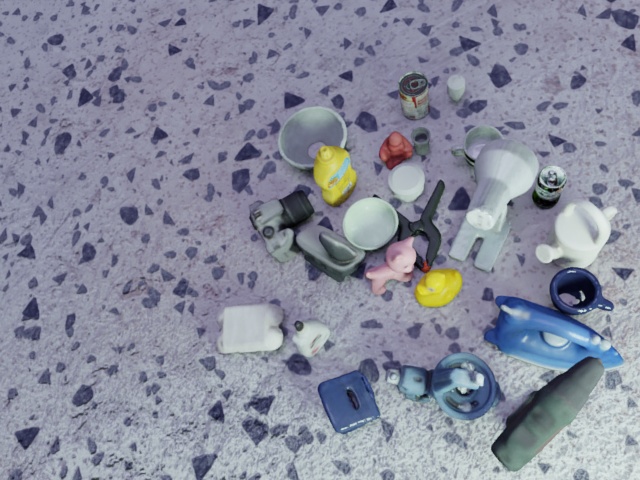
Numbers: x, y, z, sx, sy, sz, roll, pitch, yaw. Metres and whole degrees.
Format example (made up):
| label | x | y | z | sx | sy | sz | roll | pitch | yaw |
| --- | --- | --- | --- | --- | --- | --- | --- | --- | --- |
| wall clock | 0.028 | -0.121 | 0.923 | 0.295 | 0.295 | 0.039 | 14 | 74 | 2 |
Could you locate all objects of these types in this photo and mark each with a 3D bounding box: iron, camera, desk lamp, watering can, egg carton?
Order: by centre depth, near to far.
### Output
| label | x | y | z | sx | sy | sz | roll | pitch | yaw |
| --- | --- | --- | --- | --- | --- | --- | --- | --- | --- |
| iron | 0.445 | 0.175 | 1.064 | 0.257 | 0.142 | 0.119 | 16 | 74 | 18 |
| watering can | 0.494 | -0.013 | 1.096 | 0.100 | 0.194 | 0.173 | 32 | 79 | 22 |
| desk lamp | 0.342 | -0.068 | 1.142 | 0.117 | 0.214 | 0.203 | 22 | 76 | 20 |
| egg carton | -0.151 | 0.190 | 1.235 | 0.150 | 0.069 | 0.107 | -6 | 68 | 11 |
| camera | -0.079 | -0.047 | 1.292 | 0.137 | 0.101 | 0.143 | -30 | 66 | 0 |

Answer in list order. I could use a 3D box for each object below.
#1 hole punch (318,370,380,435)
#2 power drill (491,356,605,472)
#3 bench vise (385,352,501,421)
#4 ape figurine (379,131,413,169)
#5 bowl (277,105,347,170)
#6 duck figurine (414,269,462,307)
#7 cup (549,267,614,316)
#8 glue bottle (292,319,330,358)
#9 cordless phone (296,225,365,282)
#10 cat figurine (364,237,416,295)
| label | x | y | z | sx | sy | sz | roll | pitch | yaw |
| --- | --- | --- | --- | --- | --- | --- | --- | --- | --- |
| hole punch | 0.058 | 0.316 | 1.127 | 0.101 | 0.091 | 0.108 | -27 | 66 | 2 |
| power drill | 0.387 | 0.301 | 0.992 | 0.230 | 0.209 | 0.075 | -45 | 66 | -6 |
| bench vise | 0.224 | 0.269 | 1.036 | 0.207 | 0.220 | 0.121 | -12 | 67 | 8 |
| ape figurine | 0.172 | -0.214 | 1.303 | 0.077 | 0.092 | 0.076 | 5 | 71 | 15 |
| bowl | -0.012 | -0.231 | 1.362 | 0.167 | 0.075 | 0.167 | -4 | 69 | 11 |
| duck figurine | 0.242 | 0.089 | 1.174 | 0.104 | 0.086 | 0.077 | -27 | 66 | 2 |
| cup | 0.497 | 0.113 | 1.102 | 0.117 | 0.095 | 0.092 | 25 | 77 | 21 |
| glue bottle | -0.026 | 0.188 | 1.150 | 0.037 | 0.173 | 0.078 | 32 | 79 | 22 |
| cordless phone | 0.011 | 0.004 | 1.205 | 0.147 | 0.185 | 0.094 | 28 | 78 | 21 |
| cat figurine | 0.150 | 0.050 | 1.193 | 0.128 | 0.118 | 0.067 | -28 | 66 | 1 |
